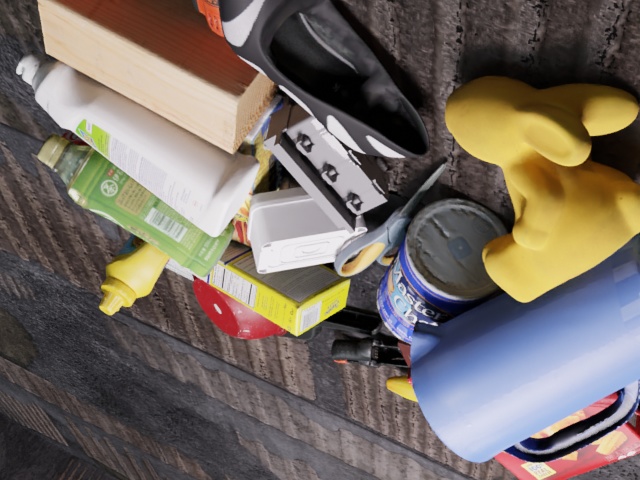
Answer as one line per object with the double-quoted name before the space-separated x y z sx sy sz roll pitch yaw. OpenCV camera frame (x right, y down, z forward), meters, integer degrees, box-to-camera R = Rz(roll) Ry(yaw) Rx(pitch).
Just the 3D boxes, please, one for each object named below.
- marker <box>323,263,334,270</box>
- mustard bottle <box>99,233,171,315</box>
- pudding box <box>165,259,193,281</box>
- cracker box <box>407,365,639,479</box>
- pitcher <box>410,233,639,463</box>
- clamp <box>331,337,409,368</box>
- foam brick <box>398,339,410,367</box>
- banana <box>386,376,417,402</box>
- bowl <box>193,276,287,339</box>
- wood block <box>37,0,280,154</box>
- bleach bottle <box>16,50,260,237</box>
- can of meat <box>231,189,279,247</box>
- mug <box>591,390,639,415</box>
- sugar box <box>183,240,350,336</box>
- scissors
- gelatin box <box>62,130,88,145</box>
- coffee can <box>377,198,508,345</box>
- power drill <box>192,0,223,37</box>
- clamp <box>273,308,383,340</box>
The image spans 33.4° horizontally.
"marker" -0.008 0.002 1.224 0.020 0.020 0.121 15 149 31
"mustard bottle" -0.196 0.007 1.242 0.058 0.191 0.096 42 152 -19
"pudding box" -0.201 0.000 1.413 0.090 0.039 0.113 23 155 18
"cracker box" 0.224 0.164 1.136 0.213 0.072 0.164 41 132 -19
"pitcher" 0.214 0.099 0.937 0.243 0.145 0.149 -33 152 32
"clamp" 0.076 0.144 1.342 0.120 0.039 0.172 18 170 -18
"foam brick" 0.138 0.123 1.236 0.078 0.051 0.053 14 148 33
"banana" 0.169 0.209 1.337 0.069 0.037 0.198 -2 -161 -38
"bowl" -0.113 0.072 1.369 0.162 0.055 0.162 39 151 25
"wood block" -0.143 -0.179 0.977 0.206 0.090 0.090 29 153 8
"bleach bottle" -0.182 -0.106 1.028 0.251 0.068 0.103 35 153 2
"can of meat" -0.091 -0.039 1.205 0.084 0.057 0.102 22 152 16
"mug" 0.280 0.112 1.027 0.117 0.093 0.082 55 154 -13
"sugar box" -0.063 0.039 1.226 0.176 0.093 0.048 26 124 30
"scissors" 0.091 -0.018 1.068 0.096 0.016 0.202 1 148 -41
"gelatin box" -0.253 -0.119 1.222 0.089 0.073 0.030 10 146 39
"coffee can" 0.119 0.035 1.046 0.103 0.102 0.140 30 154 5
"power drill" -0.139 -0.258 0.873 0.188 0.057 0.184 24 153 16
"clamp" -0.018 0.091 1.369 0.164 0.036 0.210 36 151 -3
